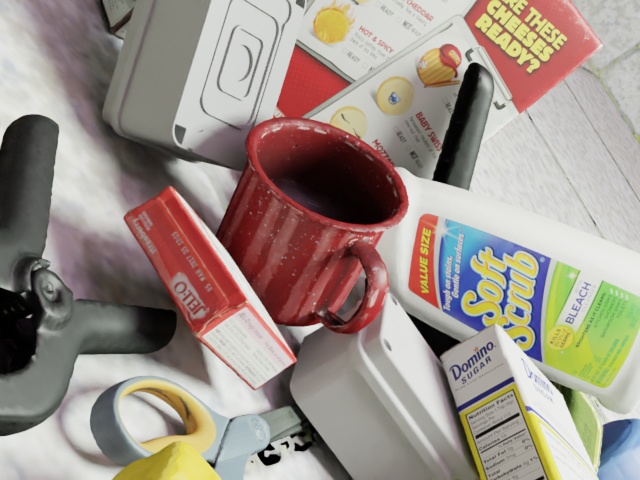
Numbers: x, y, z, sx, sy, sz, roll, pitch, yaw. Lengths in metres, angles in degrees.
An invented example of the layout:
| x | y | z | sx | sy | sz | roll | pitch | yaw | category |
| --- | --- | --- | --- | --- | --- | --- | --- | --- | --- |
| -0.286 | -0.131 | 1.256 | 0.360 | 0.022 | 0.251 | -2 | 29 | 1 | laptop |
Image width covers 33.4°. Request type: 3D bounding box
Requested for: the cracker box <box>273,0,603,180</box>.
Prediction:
| x | y | z | sx | sy | sz | roll | pitch | yaw | category |
| --- | --- | --- | --- | --- | --- | --- | --- | --- | --- |
| 0.049 | -0.124 | 0.710 | 0.164 | 0.214 | 0.072 | 45 | 12 | -21 | cracker box |

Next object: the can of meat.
| x | y | z | sx | sy | sz | roll | pitch | yaw | category |
| --- | --- | --- | --- | --- | --- | --- | --- | --- | --- |
| 0.136 | 0.137 | 0.706 | 0.057 | 0.084 | 0.102 | 55 | 23 | -4 | can of meat |

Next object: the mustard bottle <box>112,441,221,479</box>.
| x | y | z | sx | sy | sz | roll | pitch | yaw | category |
| --- | --- | --- | --- | --- | --- | --- | --- | --- | --- |
| -0.021 | 0.172 | 0.384 | 0.191 | 0.058 | 0.096 | 53 | 31 | -10 | mustard bottle |

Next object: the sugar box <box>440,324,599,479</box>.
| x | y | z | sx | sy | sz | roll | pitch | yaw | category |
| --- | --- | --- | --- | --- | --- | --- | --- | --- | --- |
| 0.122 | 0.137 | 0.568 | 0.093 | 0.048 | 0.176 | 45 | 18 | -37 | sugar box |

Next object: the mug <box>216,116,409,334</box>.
| x | y | z | sx | sy | sz | roll | pitch | yaw | category |
| --- | --- | --- | --- | --- | --- | --- | --- | --- | --- |
| -0.004 | 0.001 | 0.575 | 0.093 | 0.082 | 0.117 | -9 | 49 | -41 | mug |

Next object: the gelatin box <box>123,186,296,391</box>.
| x | y | z | sx | sy | sz | roll | pitch | yaw | category |
| --- | --- | --- | --- | --- | --- | --- | --- | --- | --- |
| -0.051 | 0.025 | 0.505 | 0.073 | 0.030 | 0.089 | 54 | -2 | 27 | gelatin box |

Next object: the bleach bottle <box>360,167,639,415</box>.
| x | y | z | sx | sy | sz | roll | pitch | yaw | category |
| --- | --- | --- | --- | --- | --- | --- | --- | --- | --- |
| 0.095 | 0.023 | 0.667 | 0.250 | 0.103 | 0.068 | 19 | 19 | -9 | bleach bottle |

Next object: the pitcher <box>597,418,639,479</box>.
| x | y | z | sx | sy | sz | roll | pitch | yaw | category |
| --- | --- | --- | --- | --- | --- | --- | --- | --- | --- |
| 0.245 | 0.250 | 0.740 | 0.243 | 0.149 | 0.144 | 55 | 38 | 5 | pitcher |

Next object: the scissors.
| x | y | z | sx | sy | sz | roll | pitch | yaw | category |
| --- | --- | --- | --- | --- | --- | --- | --- | --- | --- |
| -0.033 | 0.109 | 0.500 | 0.201 | 0.016 | 0.096 | 26 | 41 | -56 | scissors |

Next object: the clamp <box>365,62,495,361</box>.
| x | y | z | sx | sy | sz | roll | pitch | yaw | category |
| --- | --- | --- | --- | --- | --- | --- | --- | --- | --- |
| 0.073 | -0.005 | 0.708 | 0.210 | 0.164 | 0.036 | 58 | 6 | -24 | clamp |

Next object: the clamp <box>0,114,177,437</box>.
| x | y | z | sx | sy | sz | roll | pitch | yaw | category |
| --- | --- | --- | --- | --- | --- | --- | --- | --- | --- |
| -0.121 | 0.014 | 0.419 | 0.120 | 0.039 | 0.171 | 58 | 20 | -4 | clamp |

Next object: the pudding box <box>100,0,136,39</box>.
| x | y | z | sx | sy | sz | roll | pitch | yaw | category |
| --- | --- | --- | --- | --- | --- | --- | --- | --- | --- |
| -0.091 | -0.186 | 0.646 | 0.039 | 0.114 | 0.090 | 16 | 45 | -52 | pudding box |

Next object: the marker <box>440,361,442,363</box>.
| x | y | z | sx | sy | sz | roll | pitch | yaw | category |
| --- | --- | --- | --- | --- | --- | --- | --- | --- | --- |
| 0.079 | 0.088 | 0.687 | 0.120 | 0.020 | 0.020 | -19 | 76 | -44 | marker |
